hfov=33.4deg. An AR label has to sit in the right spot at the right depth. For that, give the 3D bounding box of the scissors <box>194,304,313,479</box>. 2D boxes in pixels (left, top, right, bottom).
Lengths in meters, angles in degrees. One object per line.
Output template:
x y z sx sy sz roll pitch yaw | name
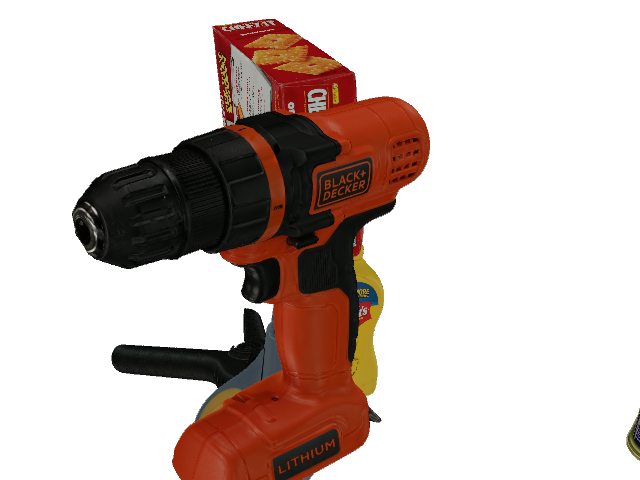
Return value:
-0.046 0.075 0.734 0.096 0.202 0.016 -11 -32 1 | scissors

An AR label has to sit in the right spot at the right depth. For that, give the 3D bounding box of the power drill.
-0.029 0.032 0.498 0.184 0.188 0.057 -18 37 -37 | power drill

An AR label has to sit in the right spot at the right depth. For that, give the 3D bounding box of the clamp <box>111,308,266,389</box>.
-0.061 0.107 0.956 0.210 0.036 0.164 12 21 39 | clamp

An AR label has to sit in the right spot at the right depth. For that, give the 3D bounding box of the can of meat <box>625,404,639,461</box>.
0.243 0.088 0.686 0.057 0.084 0.101 20 38 24 | can of meat

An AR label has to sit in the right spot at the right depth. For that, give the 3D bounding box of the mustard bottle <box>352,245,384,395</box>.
0.021 0.077 1.176 0.096 0.192 0.058 2 14 -12 | mustard bottle

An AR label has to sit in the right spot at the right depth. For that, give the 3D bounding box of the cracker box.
-0.031 -0.093 0.945 0.072 0.164 0.214 -11 26 -16 | cracker box
